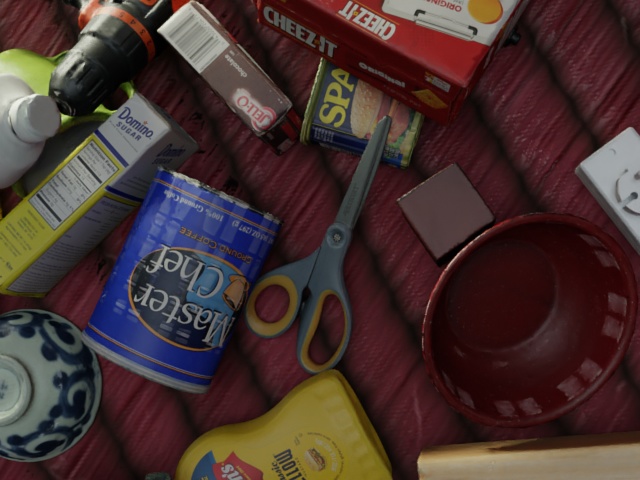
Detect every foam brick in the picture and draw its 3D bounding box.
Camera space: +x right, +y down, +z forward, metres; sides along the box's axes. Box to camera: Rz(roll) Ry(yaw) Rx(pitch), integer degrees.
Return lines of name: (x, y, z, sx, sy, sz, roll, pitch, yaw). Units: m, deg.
foam brick: (0.093, -0.017, 0.778, 0.053, 0.078, 0.051, -34, 81, 4)

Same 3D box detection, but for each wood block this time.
wood block: (0.177, 0.185, 0.747, 0.206, 0.090, 0.090, -6, 85, 8)

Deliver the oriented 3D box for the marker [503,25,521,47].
marker: (0.099, -0.182, 0.818, 0.121, 0.020, 0.020, 31, 90, 9)

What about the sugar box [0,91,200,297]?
sugar box: (-0.176, -0.031, 0.808, 0.048, 0.093, 0.176, 45, 92, 8)

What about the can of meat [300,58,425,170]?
can of meat: (0.040, -0.110, 0.803, 0.084, 0.057, 0.102, 17, 89, 5)

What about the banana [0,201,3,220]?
banana: (-0.285, -0.016, 0.849, 0.069, 0.037, 0.198, 0, 86, 7)

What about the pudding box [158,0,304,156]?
pudding box: (-0.062, -0.119, 0.800, 0.039, 0.090, 0.113, -42, 82, 1)

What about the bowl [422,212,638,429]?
bowl: (0.141, 0.050, 0.759, 0.162, 0.055, 0.162, -5, 110, -13)

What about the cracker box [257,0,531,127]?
cracker box: (0.078, -0.209, 0.765, 0.164, 0.072, 0.213, 31, 70, 9)

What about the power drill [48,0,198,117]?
power drill: (-0.198, -0.189, 0.809, 0.188, 0.057, 0.184, 29, 57, 9)

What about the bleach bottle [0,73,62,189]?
bleach bottle: (-0.277, -0.081, 0.778, 0.251, 0.067, 0.102, -5, 86, 39)

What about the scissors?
scissors: (-0.005, 0.001, 0.798, 0.096, 0.016, 0.202, 10, 102, 16)

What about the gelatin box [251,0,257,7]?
gelatin box: (-0.050, -0.240, 0.836, 0.073, 0.030, 0.089, -39, 82, 4)

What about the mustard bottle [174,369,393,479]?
mustard bottle: (-0.049, 0.179, 0.793, 0.191, 0.058, 0.096, -28, 96, 6)

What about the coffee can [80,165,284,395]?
coffee can: (-0.101, 0.029, 0.788, 0.103, 0.102, 0.140, 24, 89, 8)
